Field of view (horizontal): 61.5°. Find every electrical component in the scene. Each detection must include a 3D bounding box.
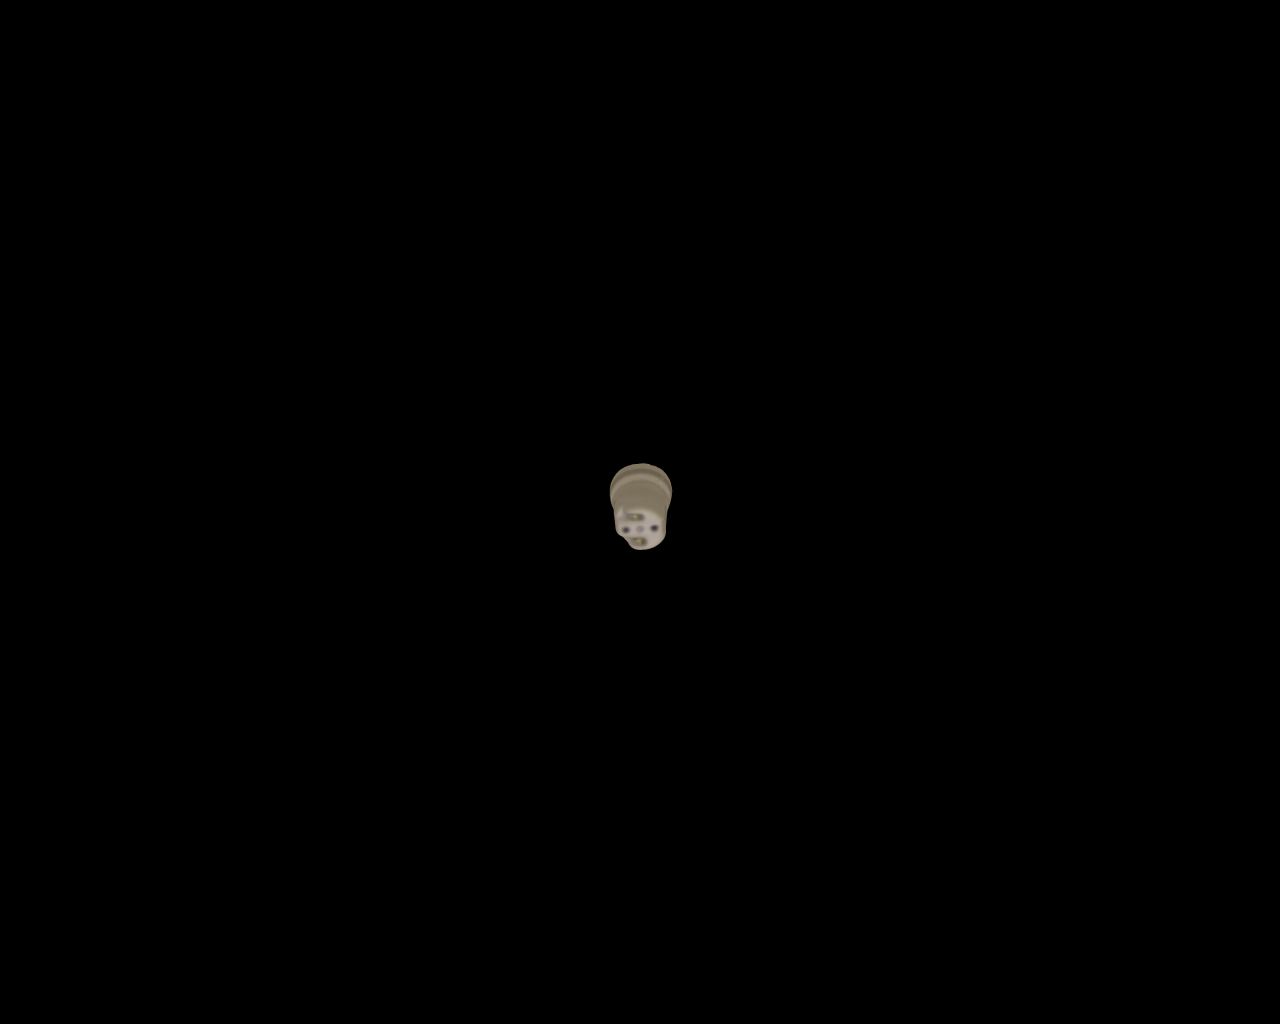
[{"bbox_3d":[0.001,-0.003,0.650,0.040,0.040,0.046,0,36,0],"label":"electrical component"}]
